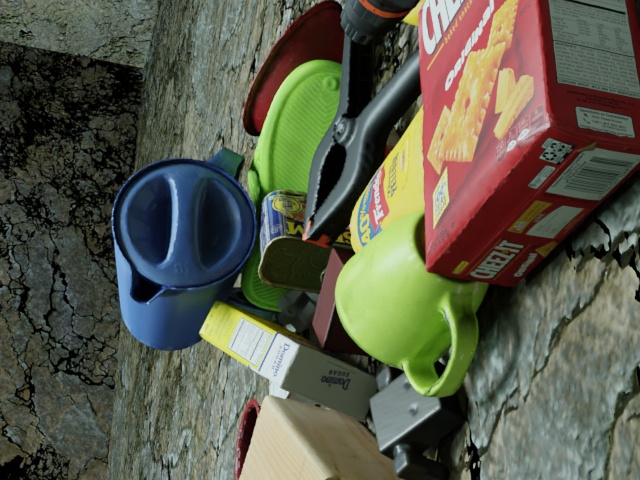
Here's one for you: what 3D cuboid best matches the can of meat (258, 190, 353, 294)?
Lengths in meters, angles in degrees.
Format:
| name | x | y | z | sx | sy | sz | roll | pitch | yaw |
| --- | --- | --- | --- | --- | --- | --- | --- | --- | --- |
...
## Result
| name | x | y | z | sx | sy | sz | roll | pitch | yaw |
| --- | --- | --- | --- | --- | --- | --- | --- | --- | --- |
| can of meat | -0.006 | 0.001 | 0.984 | 0.084 | 0.102 | 0.057 | -98 | 22 | -53 |

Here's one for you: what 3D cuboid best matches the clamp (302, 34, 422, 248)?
| name | x | y | z | sx | sy | sz | roll | pitch | yaw |
| --- | --- | --- | --- | --- | --- | --- | --- | --- | --- |
| clamp | 0.038 | -0.092 | 0.895 | 0.165 | 0.036 | 0.210 | 22 | 94 | 63 |

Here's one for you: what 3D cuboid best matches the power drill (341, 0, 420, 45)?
| name | x | y | z | sx | sy | sz | roll | pitch | yaw |
| --- | --- | --- | --- | --- | --- | --- | --- | --- | --- |
| power drill | 0.081 | -0.247 | 0.786 | 0.187 | 0.057 | 0.185 | -66 | 8 | -20 |

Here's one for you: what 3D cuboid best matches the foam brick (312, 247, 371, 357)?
| name | x | y | z | sx | sy | sz | roll | pitch | yaw |
| --- | --- | --- | --- | --- | --- | --- | --- | --- | --- |
| foam brick | 0.030 | 0.053 | 0.916 | 0.053 | 0.051 | 0.078 | -116 | 38 | -66 |

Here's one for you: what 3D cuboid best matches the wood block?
| name | x | y | z | sx | sy | sz | roll | pitch | yaw |
| --- | --- | --- | --- | --- | --- | --- | --- | --- | --- |
| wood block | 0.005 | 0.200 | 0.838 | 0.206 | 0.090 | 0.091 | -150 | 77 | -74 |

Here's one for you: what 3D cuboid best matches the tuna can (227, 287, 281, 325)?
| name | x | y | z | sx | sy | sz | roll | pitch | yaw |
| --- | --- | --- | --- | --- | --- | --- | --- | --- | --- |
| tuna can | -0.067 | 0.080 | 1.183 | 0.086 | 0.086 | 0.034 | -139 | 61 | -72 |

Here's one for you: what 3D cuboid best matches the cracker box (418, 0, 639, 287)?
| name | x | y | z | sx | sy | sz | roll | pitch | yaw |
| --- | --- | --- | --- | --- | --- | --- | --- | --- | --- |
| cracker box | 0.118 | -0.103 | 0.649 | 0.164 | 0.072 | 0.213 | 123 | 152 | -56 |

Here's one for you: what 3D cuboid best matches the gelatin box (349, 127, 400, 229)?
| name | x | y | z | sx | sy | sz | roll | pitch | yaw |
| --- | --- | --- | --- | --- | --- | --- | --- | --- | --- |
| gelatin box | 0.049 | -0.050 | 0.945 | 0.073 | 0.030 | 0.089 | -107 | 31 | -55 |

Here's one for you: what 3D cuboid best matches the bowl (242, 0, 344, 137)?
| name | x | y | z | sx | sy | sz | roll | pitch | yaw |
| --- | --- | --- | --- | --- | --- | --- | --- | --- | --- |
| bowl | -0.007 | -0.158 | 1.073 | 0.162 | 0.055 | 0.162 | -49 | -15 | -18 |

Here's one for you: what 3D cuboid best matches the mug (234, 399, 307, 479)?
| name | x | y | z | sx | sy | sz | roll | pitch | yaw |
| --- | --- | --- | --- | --- | --- | --- | --- | --- | --- |
| mug | -0.026 | 0.190 | 0.982 | 0.093 | 0.081 | 0.117 | -98 | 23 | -47 |

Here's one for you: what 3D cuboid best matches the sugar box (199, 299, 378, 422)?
| name | x | y | z | sx | sy | sz | roll | pitch | yaw |
| --- | --- | --- | --- | --- | --- | --- | --- | --- | --- |
| sugar box | -0.030 | 0.104 | 0.952 | 0.176 | 0.093 | 0.048 | 15 | 79 | 59 |

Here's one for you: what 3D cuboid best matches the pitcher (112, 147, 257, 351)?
| name | x | y | z | sx | sy | sz | roll | pitch | yaw |
| --- | --- | --- | --- | --- | --- | --- | --- | --- | --- |
| pitcher | -0.139 | 0.020 | 1.084 | 0.243 | 0.149 | 0.145 | 116 | 137 | -65 |

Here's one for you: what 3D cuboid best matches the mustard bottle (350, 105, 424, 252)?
| name | x | y | z | sx | sy | sz | roll | pitch | yaw |
| --- | --- | --- | --- | --- | --- | --- | --- | --- | --- |
| mustard bottle | 0.067 | -0.029 | 0.816 | 0.192 | 0.058 | 0.096 | 125 | 152 | -59 |

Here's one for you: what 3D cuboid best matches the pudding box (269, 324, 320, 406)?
| name | x | y | z | sx | sy | sz | roll | pitch | yaw |
| --- | --- | --- | --- | --- | --- | --- | --- | --- | --- |
| pudding box | -0.022 | 0.131 | 1.084 | 0.114 | 0.039 | 0.090 | 115 | 157 | -50 |

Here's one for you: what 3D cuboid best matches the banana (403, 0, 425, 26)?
| name | x | y | z | sx | sy | sz | roll | pitch | yaw |
| --- | --- | --- | --- | --- | --- | --- | --- | --- | --- |
| banana | 0.077 | -0.235 | 0.933 | 0.070 | 0.037 | 0.198 | 113 | 159 | -43 |
